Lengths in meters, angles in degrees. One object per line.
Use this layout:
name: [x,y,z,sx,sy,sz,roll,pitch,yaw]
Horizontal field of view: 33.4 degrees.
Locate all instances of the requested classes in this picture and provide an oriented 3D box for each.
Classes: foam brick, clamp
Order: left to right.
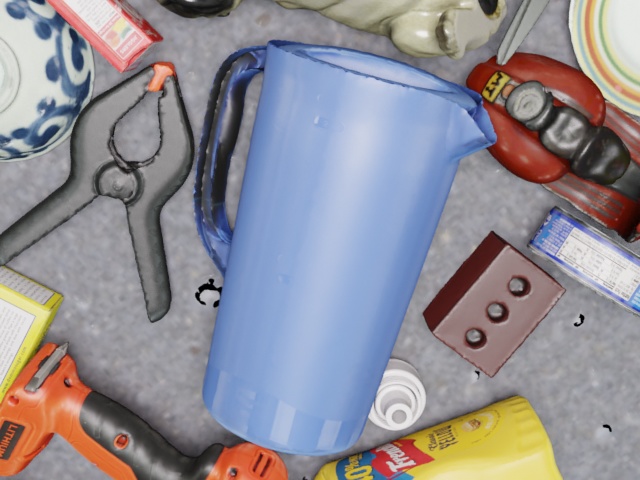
clamp: [-0.140,-0.036,0.690,0.120,0.039,0.171,11,101,-15]
foam brick: [0.113,0.042,0.707,0.053,0.051,0.078,37,99,-8]

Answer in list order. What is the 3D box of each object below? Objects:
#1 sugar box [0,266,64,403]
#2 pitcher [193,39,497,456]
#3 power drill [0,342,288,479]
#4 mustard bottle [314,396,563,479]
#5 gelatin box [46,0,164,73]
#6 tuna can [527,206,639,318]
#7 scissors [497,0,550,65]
sugar box: [-0.270,0.039,0.701,0.176,0.048,0.093,29,100,-4]
pitcher: [-0.004,0.001,0.666,0.144,0.149,0.243,10,105,-20]
power drill: [-0.132,0.165,0.710,0.187,0.057,0.185,31,124,-3]
mustard bottle: [0.058,0.163,0.709,0.191,0.096,0.058,-20,102,3]
gelatin box: [-0.131,-0.138,0.642,0.030,0.089,0.073,-44,100,6]
tuna can: [0.178,0.013,0.685,0.086,0.086,0.034,31,97,-8]
scissors: [0.148,-0.209,0.653,0.201,0.016,0.096,-45,92,-5]
